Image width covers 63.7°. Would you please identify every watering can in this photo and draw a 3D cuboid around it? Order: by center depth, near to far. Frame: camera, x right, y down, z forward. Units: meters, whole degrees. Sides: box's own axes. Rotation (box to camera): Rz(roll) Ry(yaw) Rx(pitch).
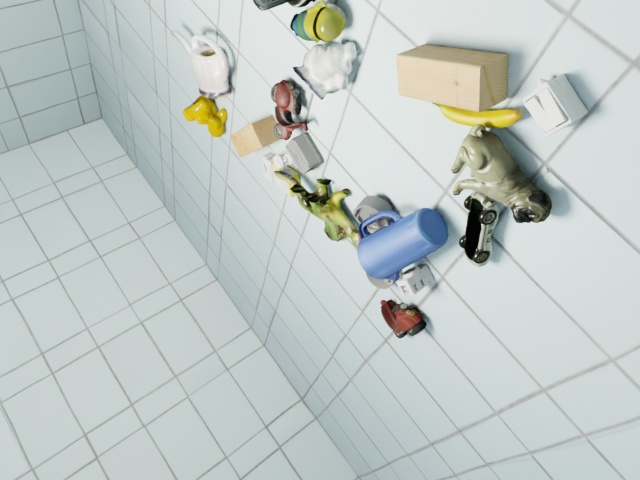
[{"bbox_3d":[-0.423,-0.638,1.864,0.352,0.105,0.219,33,143,39],"label":"watering can"}]

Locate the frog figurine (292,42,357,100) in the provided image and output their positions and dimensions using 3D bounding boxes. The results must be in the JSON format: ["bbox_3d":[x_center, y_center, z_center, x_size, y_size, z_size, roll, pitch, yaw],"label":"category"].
[{"bbox_3d":[0.031,-0.451,1.318,0.157,0.123,0.139,-39,71,26],"label":"frog figurine"}]

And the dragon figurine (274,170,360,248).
[{"bbox_3d":[0.005,-0.085,1.685,0.415,0.123,0.237,32,150,44],"label":"dragon figurine"}]
